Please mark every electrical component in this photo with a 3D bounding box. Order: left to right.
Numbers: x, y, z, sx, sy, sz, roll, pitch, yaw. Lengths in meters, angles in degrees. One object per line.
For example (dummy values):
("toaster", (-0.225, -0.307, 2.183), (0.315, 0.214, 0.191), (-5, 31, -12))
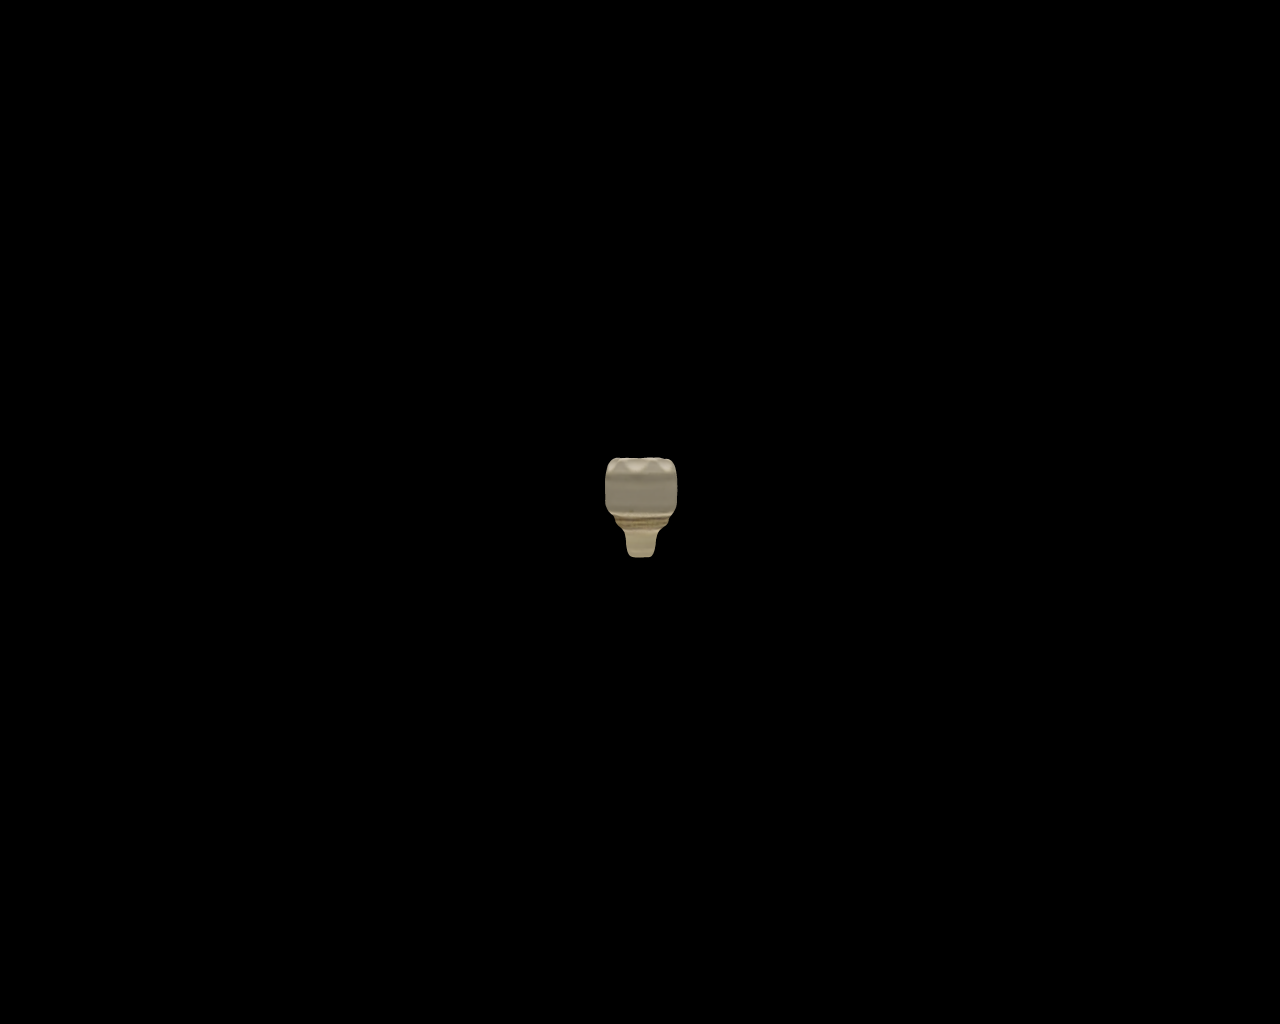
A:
("electrical component", (0.001, -0.003, 0.650), (0.043, 0.062, 0.043), (0, 2, 0))
